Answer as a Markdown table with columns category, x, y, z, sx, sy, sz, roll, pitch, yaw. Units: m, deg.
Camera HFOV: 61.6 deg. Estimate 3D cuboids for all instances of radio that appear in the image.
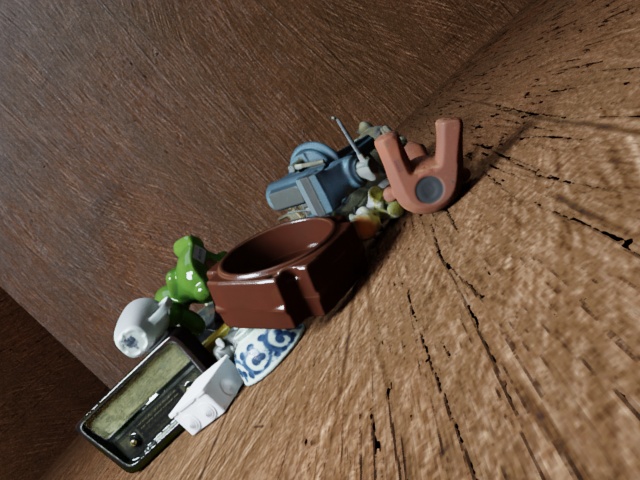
| category | x | y | z | sx | sy | sz | roll | pitch | yaw |
| --- | --- | --- | --- | --- | --- | --- | --- | --- | --- |
| radio | -0.274 | 0.267 | 0.899 | 0.229 | 0.131 | 0.073 | -43 | 6 | 5 |

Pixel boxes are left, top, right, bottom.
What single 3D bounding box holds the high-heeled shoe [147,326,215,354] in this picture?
| category | x | y | z | sx | sy | sz | roll | pitch | yaw |
| --- | --- | --- | --- | --- | --- | --- | --- | --- | --- |
| high-heeled shoe | -0.254 | 0.196 | 1.114 | 0.248 | 0.086 | 0.145 | -15 | -35 | -48 |

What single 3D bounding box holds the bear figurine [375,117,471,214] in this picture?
| category | x | y | z | sx | sy | sz | roll | pitch | yaw |
| --- | --- | --- | --- | --- | --- | --- | --- | --- | --- |
| bear figurine | 0.144 | -0.109 | 0.773 | 0.120 | 0.131 | 0.196 | -12 | 17 | 9 |

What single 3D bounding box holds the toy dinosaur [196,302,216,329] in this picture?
| category | x | y | z | sx | sy | sz | roll | pitch | yaw |
| --- | --- | --- | --- | --- | --- | --- | --- | --- | --- |
| toy dinosaur | -0.279 | 0.215 | 1.402 | 0.192 | 0.131 | 0.405 | -22 | 15 | 41 |

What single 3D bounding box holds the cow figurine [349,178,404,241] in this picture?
| category | x | y | z | sx | sy | sz | roll | pitch | yaw |
| --- | --- | --- | --- | --- | --- | --- | --- | --- | --- |
| cow figurine | 0.104 | -0.058 | 0.922 | 0.167 | 0.068 | 0.098 | -43 | 0 | -17 |

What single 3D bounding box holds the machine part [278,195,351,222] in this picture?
| category | x | y | z | sx | sy | sz | roll | pitch | yaw |
| --- | --- | --- | --- | --- | --- | --- | --- | --- | --- |
| machine part | 0.020 | -0.088 | 1.101 | 0.243 | 0.079 | 0.079 | -30 | 0 | -24 |

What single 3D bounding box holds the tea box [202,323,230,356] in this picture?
| category | x | y | z | sx | sy | sz | roll | pitch | yaw |
| --- | --- | --- | --- | --- | --- | --- | --- | --- | --- |
| tea box | -0.202 | 0.224 | 1.020 | 0.169 | 0.068 | 0.098 | -42 | 5 | 6 |

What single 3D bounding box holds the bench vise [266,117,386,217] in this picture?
| category | x | y | z | sx | sy | sz | roll | pitch | yaw |
| --- | --- | --- | --- | --- | --- | --- | --- | --- | --- |
| bench vise | 0.028 | -0.120 | 0.878 | 0.224 | 0.128 | 0.240 | -28 | 11 | 47 |

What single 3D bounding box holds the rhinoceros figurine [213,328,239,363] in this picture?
| category | x | y | z | sx | sy | sz | roll | pitch | yaw |
| --- | --- | --- | --- | --- | --- | --- | --- | --- | --- |
| rhinoceros figurine | -0.096 | 0.140 | 0.910 | 0.190 | 0.073 | 0.112 | -41 | 19 | -10 |

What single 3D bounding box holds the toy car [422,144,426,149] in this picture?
| category | x | y | z | sx | sy | sz | roll | pitch | yaw |
| --- | --- | --- | --- | --- | --- | --- | --- | --- | --- |
| toy car | 0.164 | -0.147 | 1.203 | 0.089 | 0.053 | 0.202 | -1 | 41 | 51 |

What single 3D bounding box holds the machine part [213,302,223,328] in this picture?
| category | x | y | z | sx | sy | sz | roll | pitch | yaw |
| --- | --- | --- | --- | --- | --- | --- | --- | --- | --- |
| machine part | -0.183 | 0.123 | 1.152 | 0.056 | 0.179 | 0.179 | -2 | 11 | 4 |

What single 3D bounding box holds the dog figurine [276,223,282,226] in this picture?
| category | x | y | z | sx | sy | sz | roll | pitch | yaw |
| --- | --- | --- | --- | --- | --- | --- | --- | --- | --- |
| dog figurine | -0.003 | -0.026 | 1.187 | 0.219 | 0.108 | 0.192 | -43 | 24 | -30 |

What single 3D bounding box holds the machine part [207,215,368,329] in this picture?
| category | x | y | z | sx | sy | sz | roll | pitch | yaw |
| --- | --- | --- | --- | --- | --- | --- | --- | --- | --- |
| machine part | -0.049 | 0.041 | 0.791 | 0.202 | 0.087 | 0.201 | -7 | 24 | 38 |

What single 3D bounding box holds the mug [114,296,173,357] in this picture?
| category | x | y | z | sx | sy | sz | roll | pitch | yaw |
| --- | --- | --- | --- | --- | --- | --- | --- | --- | --- |
| mug | -0.290 | 0.144 | 0.895 | 0.109 | 0.080 | 0.107 | -36 | 15 | 3 |

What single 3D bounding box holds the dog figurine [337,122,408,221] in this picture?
| category | x | y | z | sx | sy | sz | roll | pitch | yaw |
| --- | --- | --- | --- | --- | --- | --- | --- | --- | --- |
| dog figurine | 0.082 | -0.116 | 1.020 | 0.190 | 0.172 | 0.121 | -39 | -8 | -26 |

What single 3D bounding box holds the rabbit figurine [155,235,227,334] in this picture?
| category | x | y | z | sx | sy | sz | roll | pitch | yaw |
| --- | --- | --- | --- | --- | --- | --- | --- | --- | --- |
| rabbit figurine | -0.252 | 0.105 | 1.034 | 0.170 | 0.121 | 0.159 | -40 | 44 | 29 |

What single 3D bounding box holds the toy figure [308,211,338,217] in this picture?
| category | x | y | z | sx | sy | sz | roll | pitch | yaw |
| --- | --- | --- | --- | --- | --- | --- | --- | --- | --- |
| toy figure | 0.001 | -0.005 | 0.992 | 0.082 | 0.089 | 0.180 | -11 | -21 | -2 |
